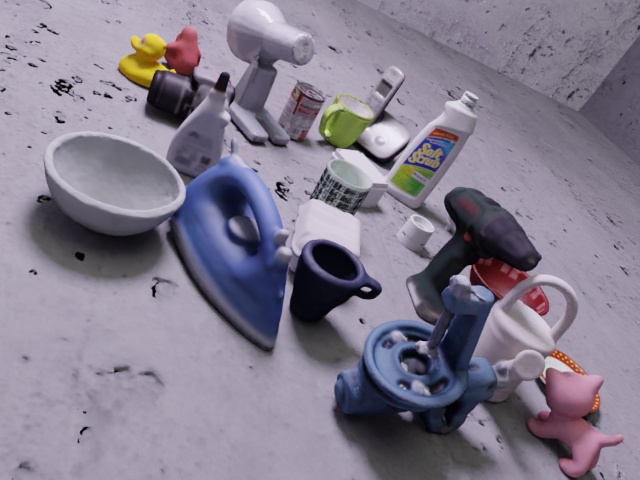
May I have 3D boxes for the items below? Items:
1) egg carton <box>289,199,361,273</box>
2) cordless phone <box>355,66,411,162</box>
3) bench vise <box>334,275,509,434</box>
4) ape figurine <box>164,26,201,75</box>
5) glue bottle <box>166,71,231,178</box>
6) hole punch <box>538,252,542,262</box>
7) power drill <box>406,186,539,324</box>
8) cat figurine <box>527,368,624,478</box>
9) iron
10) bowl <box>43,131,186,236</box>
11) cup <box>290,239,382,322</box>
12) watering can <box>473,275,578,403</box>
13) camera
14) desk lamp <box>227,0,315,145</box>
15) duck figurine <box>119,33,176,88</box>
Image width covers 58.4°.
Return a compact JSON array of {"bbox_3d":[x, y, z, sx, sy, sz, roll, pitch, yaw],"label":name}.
[{"bbox_3d":[0.008,0.003,0.861,0.107,0.069,0.150,24,31,-12],"label":"egg carton"},{"bbox_3d":[0.152,-0.282,1.285,0.147,0.185,0.094,43,32,19],"label":"cordless phone"},{"bbox_3d":[0.143,0.124,0.659,0.208,0.219,0.121,0,42,-41],"label":"bench vise"},{"bbox_3d":[-0.270,-0.386,1.154,0.078,0.092,0.076,10,36,-31],"label":"ape figurine"},{"bbox_3d":[-0.169,-0.173,0.857,0.078,0.173,0.037,23,32,-14],"label":"glue bottle"},{"bbox_3d":[0.381,0.018,1.147,0.108,0.091,0.101,36,31,9],"label":"hole punch"},{"bbox_3d":[0.224,0.029,0.878,0.076,0.208,0.229,17,33,-22],"label":"power drill"},{"bbox_3d":[0.348,0.236,0.778,0.067,0.117,0.127,-5,46,-45],"label":"cat figurine"},{"bbox_3d":[-0.089,-0.006,0.718,0.119,0.141,0.257,0,43,-41],"label":"iron"},{"bbox_3d":[-0.258,-0.057,0.708,0.168,0.074,0.167,23,32,-15],"label":"bowl"},{"bbox_3d":[0.013,0.066,0.750,0.118,0.095,0.091,25,31,-10],"label":"cup"},{"bbox_3d":[0.275,0.133,0.788,0.101,0.194,0.172,19,33,-19],"label":"watering can"},{"bbox_3d":[-0.225,-0.263,1.007,0.137,0.100,0.143,17,34,-23],"label":"camera"},{"bbox_3d":[-0.102,-0.328,1.099,0.118,0.213,0.202,-7,47,-46],"label":"desk lamp"},{"bbox_3d":[-0.307,-0.331,1.049,0.104,0.086,0.077,27,31,-7],"label":"duck figurine"}]
